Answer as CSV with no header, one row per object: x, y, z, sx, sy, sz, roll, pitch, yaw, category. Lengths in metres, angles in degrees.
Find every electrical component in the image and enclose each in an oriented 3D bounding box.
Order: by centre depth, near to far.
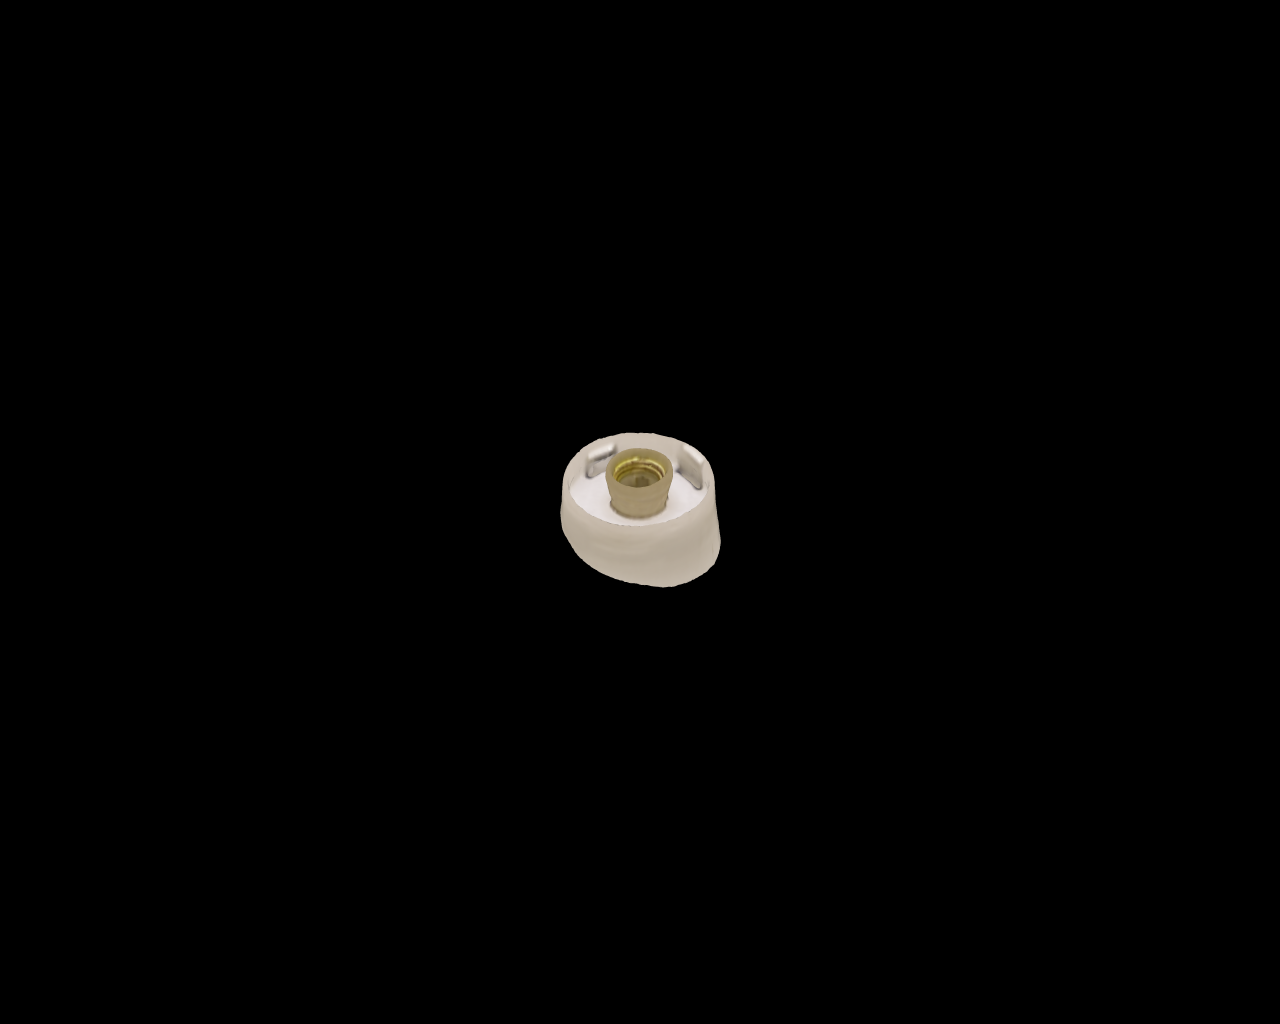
0.001,-0.003,0.650,0.099,0.064,0.099,0,40,0,electrical component
